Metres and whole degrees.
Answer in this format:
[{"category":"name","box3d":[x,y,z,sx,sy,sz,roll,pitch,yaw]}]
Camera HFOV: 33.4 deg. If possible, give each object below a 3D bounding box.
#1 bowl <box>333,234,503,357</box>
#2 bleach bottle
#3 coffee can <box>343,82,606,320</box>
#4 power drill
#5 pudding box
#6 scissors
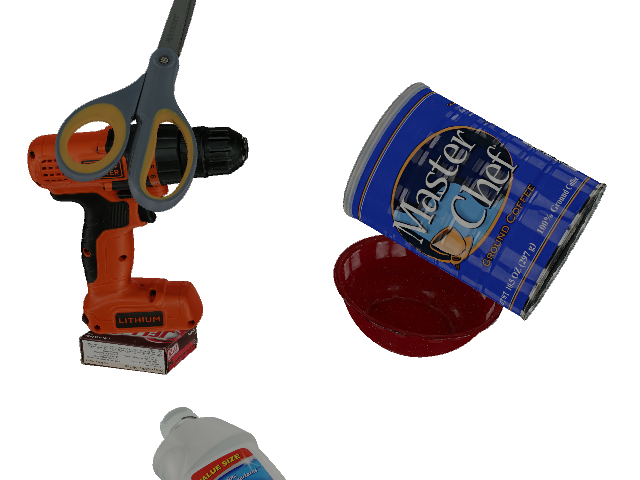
[{"category":"bowl","box3d":[0.088,0.061,1.010,0.162,0.055,0.162,6,34,-4]},{"category":"bleach bottle","box3d":[-0.060,0.201,0.737,0.102,0.068,0.251,-18,35,-23]},{"category":"coffee can","box3d":[0.101,-0.027,0.706,0.140,0.103,0.102,31,9,15]},{"category":"power drill","box3d":[-0.148,-0.012,0.927,0.184,0.188,0.057,-2,26,3]},{"category":"pudding box","box3d":[-0.214,0.121,1.262,0.114,0.039,0.090,3,14,16]},{"category":"scissors","box3d":[-0.121,-0.108,0.690,0.096,0.202,0.016,0,-28,-10]}]
